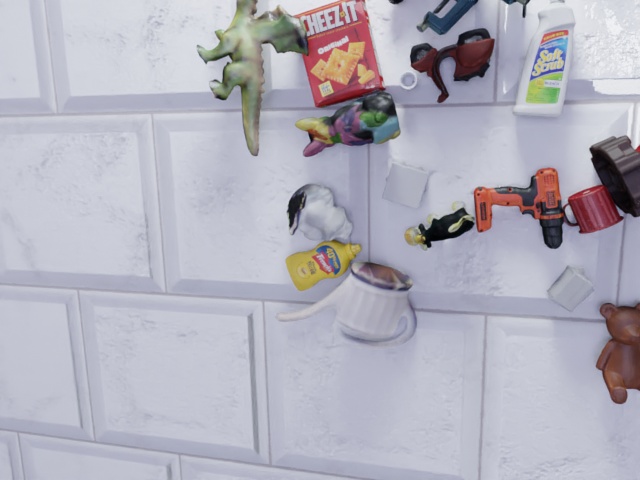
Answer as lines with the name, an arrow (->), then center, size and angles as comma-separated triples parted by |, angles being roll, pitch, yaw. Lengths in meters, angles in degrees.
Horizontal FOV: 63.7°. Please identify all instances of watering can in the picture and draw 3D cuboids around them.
watering can -> 0.082, 0.154, 1.253 | 0.347, 0.105, 0.221 | 14, 106, -9

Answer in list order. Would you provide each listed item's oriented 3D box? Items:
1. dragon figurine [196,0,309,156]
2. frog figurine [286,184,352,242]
dragon figurine -> -0.136, -0.420, 1.177 | 0.241, 0.124, 0.409 | -19, 96, 27
frog figurine -> 0.004, -0.064, 1.262 | 0.159, 0.123, 0.137 | 10, 97, -26
